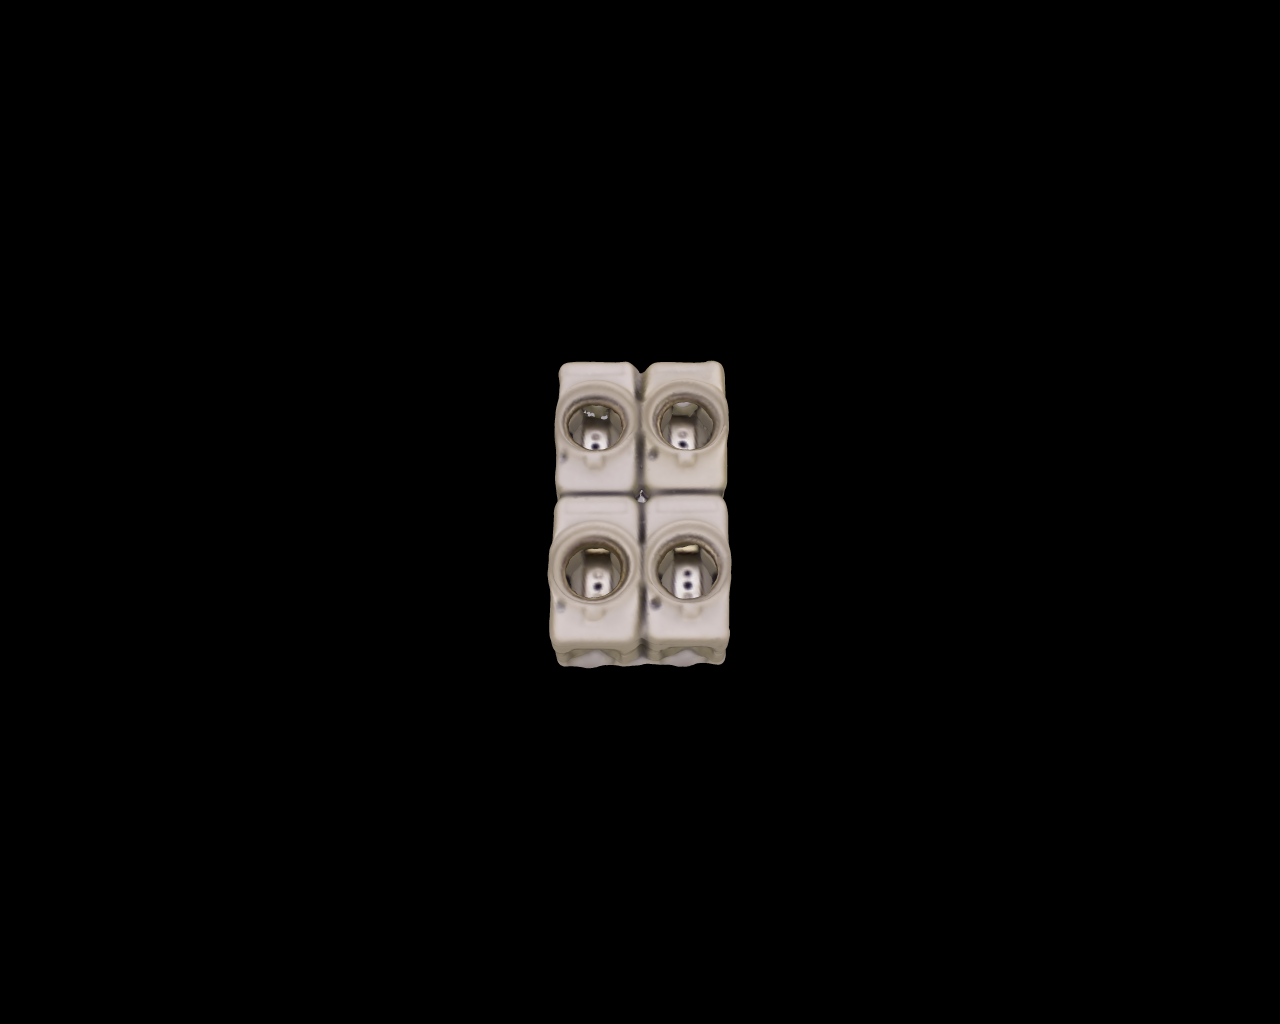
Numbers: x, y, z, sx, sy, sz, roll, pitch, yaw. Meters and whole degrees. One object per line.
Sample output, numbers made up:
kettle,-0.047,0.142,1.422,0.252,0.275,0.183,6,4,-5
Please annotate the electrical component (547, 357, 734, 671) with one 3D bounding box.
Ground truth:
electrical component,0.001,-0.003,0.650,0.105,0.186,0.060,0,-24,0
